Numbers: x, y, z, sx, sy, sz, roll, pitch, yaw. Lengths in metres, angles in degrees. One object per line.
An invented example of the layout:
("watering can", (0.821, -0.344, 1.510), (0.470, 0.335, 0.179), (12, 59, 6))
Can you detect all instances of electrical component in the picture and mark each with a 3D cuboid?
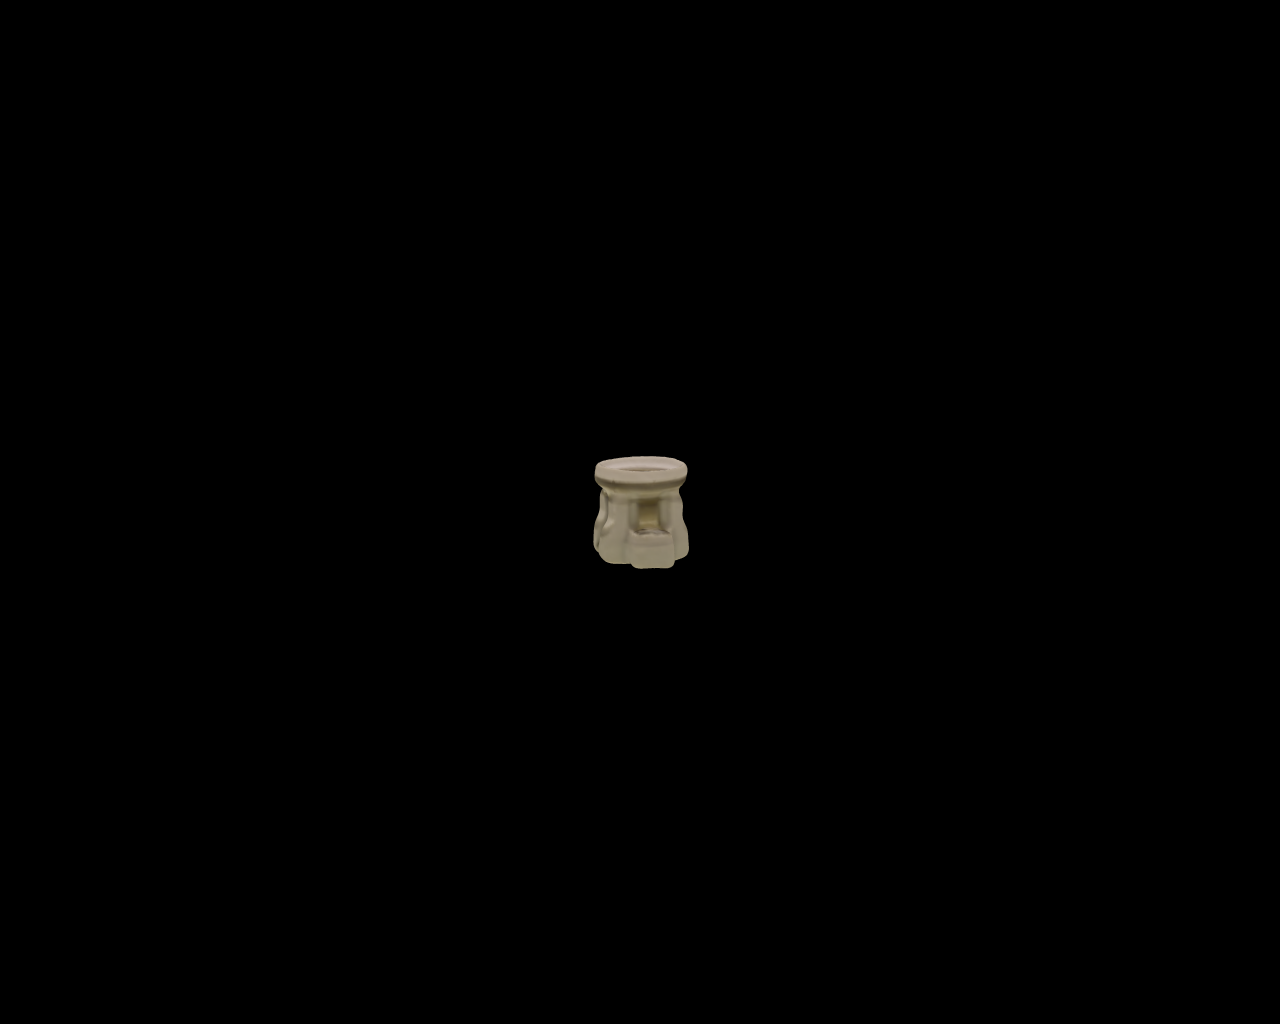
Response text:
("electrical component", (0.001, -0.003, 0.650), (0.058, 0.057, 0.078), (-2, 12, -11))
